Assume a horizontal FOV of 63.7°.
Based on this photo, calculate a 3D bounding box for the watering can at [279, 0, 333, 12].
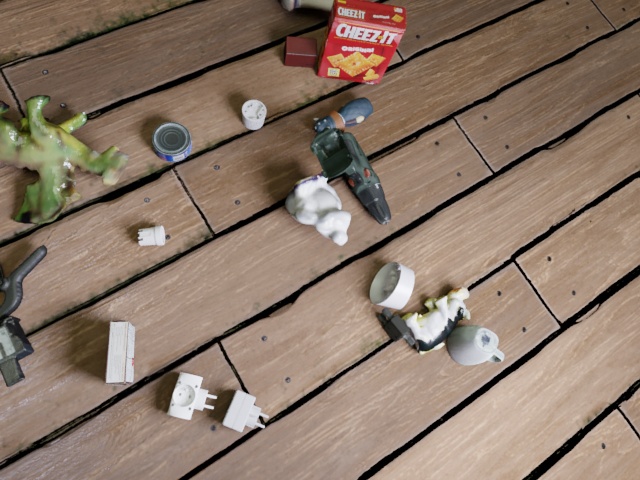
[{"bbox_3d":[0.001,-0.640,1.316,0.225,0.102,0.351,-19,75,-15],"label":"watering can"}]

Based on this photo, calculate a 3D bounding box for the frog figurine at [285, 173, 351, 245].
[{"bbox_3d":[0.003,-0.056,1.106,0.121,0.138,0.160,-29,86,25],"label":"frog figurine"}]

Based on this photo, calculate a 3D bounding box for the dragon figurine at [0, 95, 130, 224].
[{"bbox_3d":[-0.592,-0.151,1.041,0.411,0.121,0.244,-12,82,-5],"label":"dragon figurine"}]
